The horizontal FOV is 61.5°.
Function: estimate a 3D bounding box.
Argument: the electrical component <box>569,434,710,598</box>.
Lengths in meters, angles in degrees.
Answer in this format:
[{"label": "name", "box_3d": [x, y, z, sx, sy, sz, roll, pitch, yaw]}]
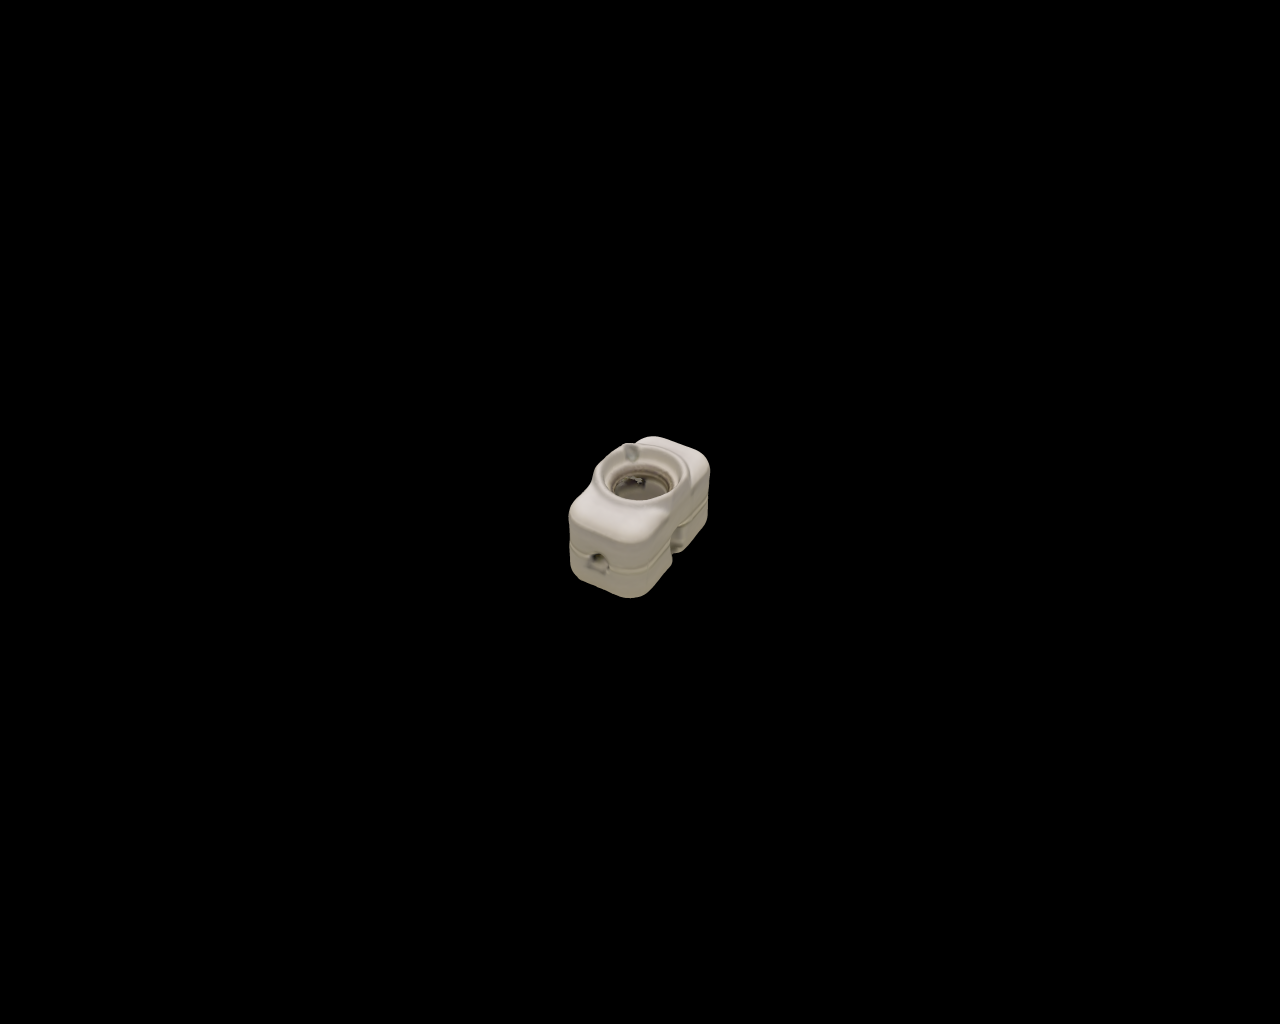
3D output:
[{"label": "electrical component", "box_3d": [0.001, -0.003, 0.650, 0.054, 0.059, 0.095, 22, 45, 23]}]
